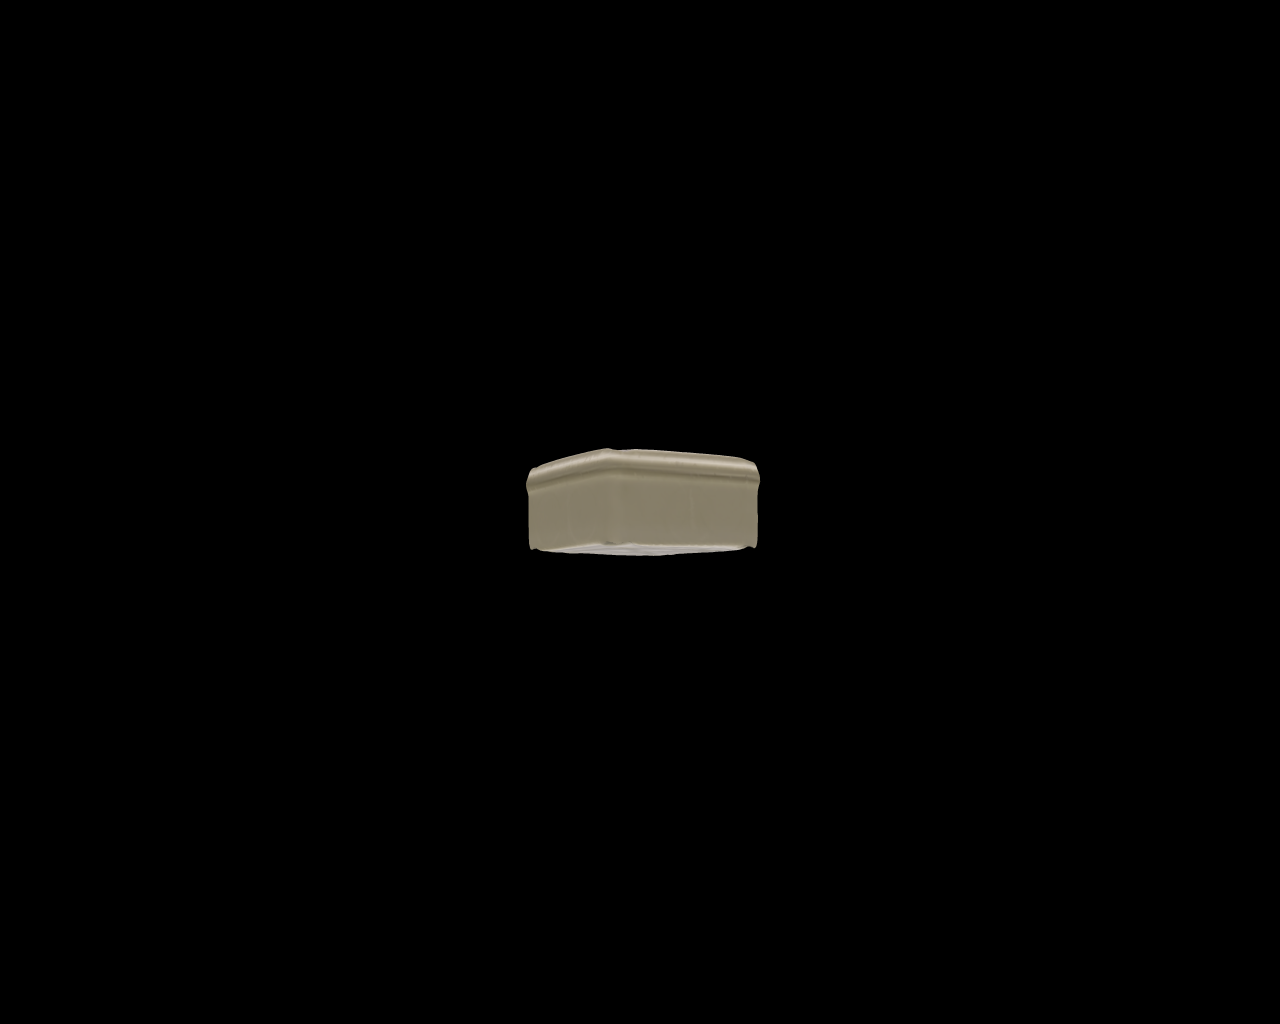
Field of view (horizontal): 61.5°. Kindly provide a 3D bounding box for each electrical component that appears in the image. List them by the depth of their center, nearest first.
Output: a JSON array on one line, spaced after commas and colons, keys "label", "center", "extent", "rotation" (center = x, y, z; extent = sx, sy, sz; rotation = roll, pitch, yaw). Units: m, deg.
[{"label": "electrical component", "center": [0.001, -0.003, 0.650], "extent": [0.109, 0.056, 0.108], "rotation": [3, -6, -33]}]
